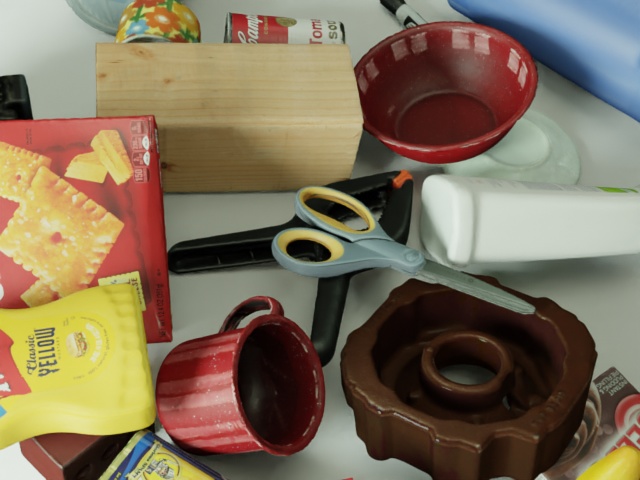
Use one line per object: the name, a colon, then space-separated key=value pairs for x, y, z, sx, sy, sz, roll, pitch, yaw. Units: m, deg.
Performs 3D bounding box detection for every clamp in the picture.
clamp: x=-0.006 y=0.001 z=0.839 sx=0.165 sy=0.036 sz=0.209 roll=27 pitch=49 yaw=26

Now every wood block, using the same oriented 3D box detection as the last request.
wood block: x=-0.077 y=-0.099 z=0.871 sx=0.206 sy=0.091 sz=0.090 roll=-1 pitch=55 yaw=-10

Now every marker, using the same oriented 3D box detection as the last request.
marker: x=0.098 y=-0.199 z=1.013 sx=0.020 sy=0.020 sz=0.121 roll=-28 pitch=63 yaw=-25

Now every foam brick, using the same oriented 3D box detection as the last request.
foam brick: x=-0.158 y=0.127 z=0.722 sx=0.051 sy=0.053 sz=0.078 roll=41 pitch=59 yaw=20

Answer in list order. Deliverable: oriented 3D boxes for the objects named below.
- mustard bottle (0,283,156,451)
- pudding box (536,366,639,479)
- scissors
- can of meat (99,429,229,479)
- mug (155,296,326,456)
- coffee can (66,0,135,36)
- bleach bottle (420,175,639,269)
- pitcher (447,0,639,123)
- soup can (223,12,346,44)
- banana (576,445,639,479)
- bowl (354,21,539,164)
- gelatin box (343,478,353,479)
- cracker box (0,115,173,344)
mustard bottle: x=-0.205 y=0.086 z=0.676 sx=0.191 sy=0.058 sz=0.096 roll=-8 pitch=60 yaw=-9
pudding box: x=0.202 y=0.157 z=0.764 sx=0.113 sy=0.039 sz=0.090 roll=-31 pitch=65 yaw=-26
scissors: x=0.049 y=0.023 z=0.782 sx=0.202 sy=0.016 sz=0.096 roll=35 pitch=53 yaw=27
can of meat: x=-0.106 y=0.184 z=0.688 sx=0.084 sy=0.057 sz=0.102 roll=28 pitch=55 yaw=14
mug: x=-0.055 y=0.092 z=0.725 sx=0.093 sy=0.082 sz=0.117 roll=35 pitch=52 yaw=-40
coffee can: x=-0.167 y=-0.269 z=0.971 sx=0.103 sy=0.103 sz=0.140 roll=12 pitch=54 yaw=0
bleach bottle: x=0.213 y=-0.016 z=0.857 sx=0.250 sy=0.068 sz=0.102 roll=0 pitch=12 yaw=-10
pitcher: x=0.247 y=-0.213 z=0.991 sx=0.243 sy=0.149 sz=0.145 roll=33 pitch=72 yaw=18
soup can: x=-0.033 y=-0.162 z=0.937 sx=0.102 sy=0.068 sz=0.068 roll=3 pitch=55 yaw=-8
banana: x=0.126 y=0.197 z=0.697 sx=0.198 sy=0.069 sz=0.037 roll=-21 pitch=26 yaw=-1
bowl: x=0.106 y=-0.117 z=0.920 sx=0.162 sy=0.055 sz=0.162 roll=-6 pitch=50 yaw=7
gelatin box: x=-0.016 y=0.187 z=0.678 sx=0.073 sy=0.089 sz=0.030 roll=-6 pitch=56 yaw=-14
cracker box: x=-0.216 y=-0.001 z=0.748 sx=0.213 sy=0.072 sz=0.164 roll=-4 pitch=90 yaw=-12
